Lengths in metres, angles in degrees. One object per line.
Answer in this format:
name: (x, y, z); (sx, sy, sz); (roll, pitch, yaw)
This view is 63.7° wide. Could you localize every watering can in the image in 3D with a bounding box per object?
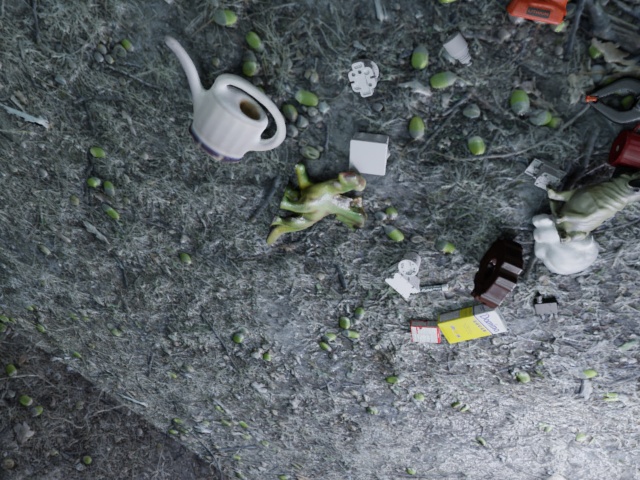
watering can: (-0.249, -0.317, 1.239); (0.346, 0.106, 0.220); (34, 130, -13)

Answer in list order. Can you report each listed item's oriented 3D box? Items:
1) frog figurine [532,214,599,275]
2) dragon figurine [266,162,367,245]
frog figurine: (0.581, 0.004, 1.236); (0.136, 0.125, 0.157); (-9, 139, 46)
dragon figurine: (0.004, -0.069, 1.373); (0.242, 0.125, 0.401); (18, 146, -7)
